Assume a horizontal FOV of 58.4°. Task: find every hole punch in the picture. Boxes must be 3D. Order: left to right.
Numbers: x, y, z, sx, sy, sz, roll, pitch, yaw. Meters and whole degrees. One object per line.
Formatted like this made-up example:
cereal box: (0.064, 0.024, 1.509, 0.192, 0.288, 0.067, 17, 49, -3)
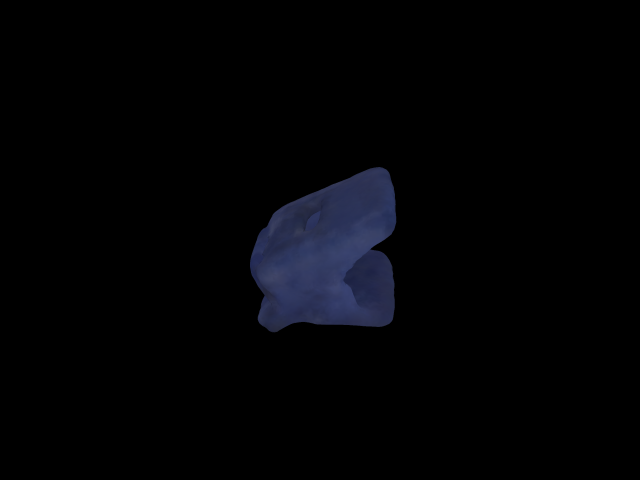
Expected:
hole punch: (0.004, 0.001, 0.400, 0.101, 0.091, 0.108, 1, 28, 3)
